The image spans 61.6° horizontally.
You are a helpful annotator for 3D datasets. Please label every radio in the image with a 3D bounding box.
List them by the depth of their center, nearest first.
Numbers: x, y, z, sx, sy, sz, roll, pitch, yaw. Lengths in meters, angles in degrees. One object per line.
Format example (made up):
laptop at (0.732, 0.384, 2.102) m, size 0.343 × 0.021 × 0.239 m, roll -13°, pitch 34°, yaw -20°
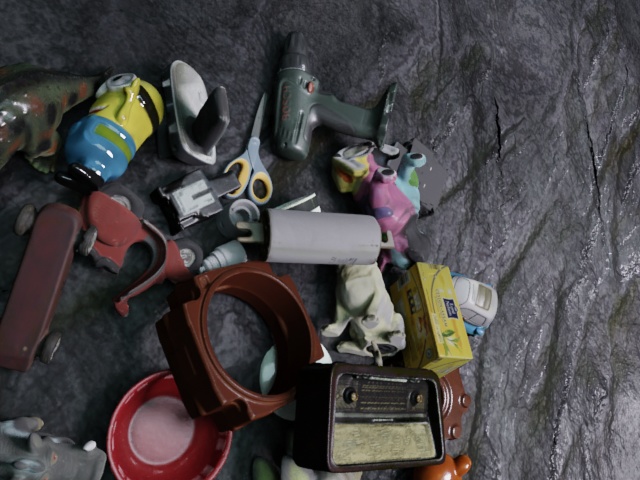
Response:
radio at (0.073, 0.236, 0.727) m, size 0.229 × 0.073 × 0.131 m, roll 16°, pitch 68°, yaw -40°

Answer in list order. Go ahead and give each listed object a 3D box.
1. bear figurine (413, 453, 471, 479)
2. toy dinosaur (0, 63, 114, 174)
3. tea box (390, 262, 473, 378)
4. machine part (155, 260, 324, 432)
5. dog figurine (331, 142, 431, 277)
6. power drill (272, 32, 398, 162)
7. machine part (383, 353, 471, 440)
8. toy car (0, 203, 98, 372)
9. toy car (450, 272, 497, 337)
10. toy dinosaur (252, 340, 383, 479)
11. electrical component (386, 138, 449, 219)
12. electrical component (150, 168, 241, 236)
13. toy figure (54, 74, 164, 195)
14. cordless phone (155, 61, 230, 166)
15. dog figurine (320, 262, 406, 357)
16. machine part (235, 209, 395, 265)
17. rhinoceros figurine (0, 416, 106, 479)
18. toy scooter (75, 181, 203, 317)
bear figurine at (0.164, 0.428, 0.847) m, size 0.196 × 0.120 × 0.131 m, roll -26°, pitch 97°, yaw -39°
toy dinosaur at (-0.364, -0.122, 0.604) m, size 0.131 × 0.192 × 0.405 m, roll 40°, pitch 62°, yaw -20°
tea box at (0.180, 0.133, 0.892) m, size 0.068 × 0.098 × 0.170 m, roll 8°, pitch 56°, yaw -24°
machine part at (-0.101, 0.135, 0.727) m, size 0.201 × 0.087 × 0.201 m, roll -11°, pitch 72°, yaw -51°
dog figurine at (0.108, -0.045, 0.936) m, size 0.108 × 0.192 × 0.218 m, roll -32°, pitch 130°, yaw -36°
power drill at (0.022, -0.237, 0.893) m, size 0.207 × 0.086 × 0.232 m, roll 11°, pitch 76°, yaw 0°
machine part at (0.178, 0.269, 0.926) m, size 0.179 × 0.056 × 0.179 m, roll 8°, pitch 74°, yaw -29°
toy car at (-0.335, 0.054, 0.640) m, size 0.089 × 0.053 × 0.202 m, roll 17°, pitch 89°, yaw -15°
toy car at (0.272, 0.110, 0.994) m, size 0.161 × 0.103 × 0.109 m, roll 30°, pitch 64°, yaw -25°
toy dinosaur at (-0.005, 0.370, 0.753) m, size 0.198 × 0.105 × 0.471 m, roll 44°, pitch 64°, yaw -15°
electrical component at (0.172, -0.121, 1.013) m, size 0.134 × 0.058 × 0.115 m, roll 33°, pitch 62°, yaw -22°
electrical component at (-0.178, -0.065, 0.789) m, size 0.119 × 0.048 × 0.074 m, roll -35°, pitch 98°, yaw -33°
toy figure at (-0.268, -0.136, 0.695) m, size 0.089 × 0.082 × 0.180 m, roll 69°, pitch 30°, yaw -55°
cordless phone at (-0.170, -0.191, 0.743) m, size 0.089 × 0.184 × 0.146 m, roll -5°, pitch 82°, yaw -28°
dog figurine at (0.079, 0.083, 0.894) m, size 0.172 × 0.121 × 0.190 m, roll 55°, pitch 31°, yaw -48°
machine part at (-0.002, -0.002, 0.778) m, size 0.243 × 0.079 × 0.079 m, roll 4°, pitch 77°, yaw -21°
rhinoceros figurine at (-0.333, 0.230, 0.588) m, size 0.190 × 0.112 × 0.073 m, roll 23°, pitch 65°, yaw -17°
toy scooter at (-0.255, 0.019, 0.709) m, size 0.183 × 0.075 × 0.135 m, roll 42°, pitch 66°, yaw -20°
